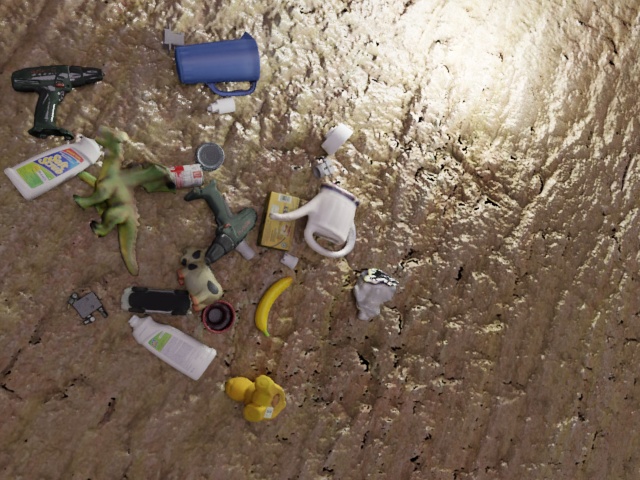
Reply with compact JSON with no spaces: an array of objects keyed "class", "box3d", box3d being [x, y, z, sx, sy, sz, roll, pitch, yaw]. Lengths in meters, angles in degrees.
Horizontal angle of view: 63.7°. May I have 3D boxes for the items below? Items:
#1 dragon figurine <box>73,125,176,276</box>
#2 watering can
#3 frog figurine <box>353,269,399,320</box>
[{"class":"dragon figurine","box3d":[-0.511,-0.118,1.406,0.243,0.124,0.404,-26,111,-1]},{"class":"watering can","box3d":[0.005,-0.081,1.600,0.343,0.104,0.227,31,72,-39]},{"class":"frog figurine","box3d":[0.172,0.180,1.679,0.137,0.125,0.156,0,121,-28]}]
